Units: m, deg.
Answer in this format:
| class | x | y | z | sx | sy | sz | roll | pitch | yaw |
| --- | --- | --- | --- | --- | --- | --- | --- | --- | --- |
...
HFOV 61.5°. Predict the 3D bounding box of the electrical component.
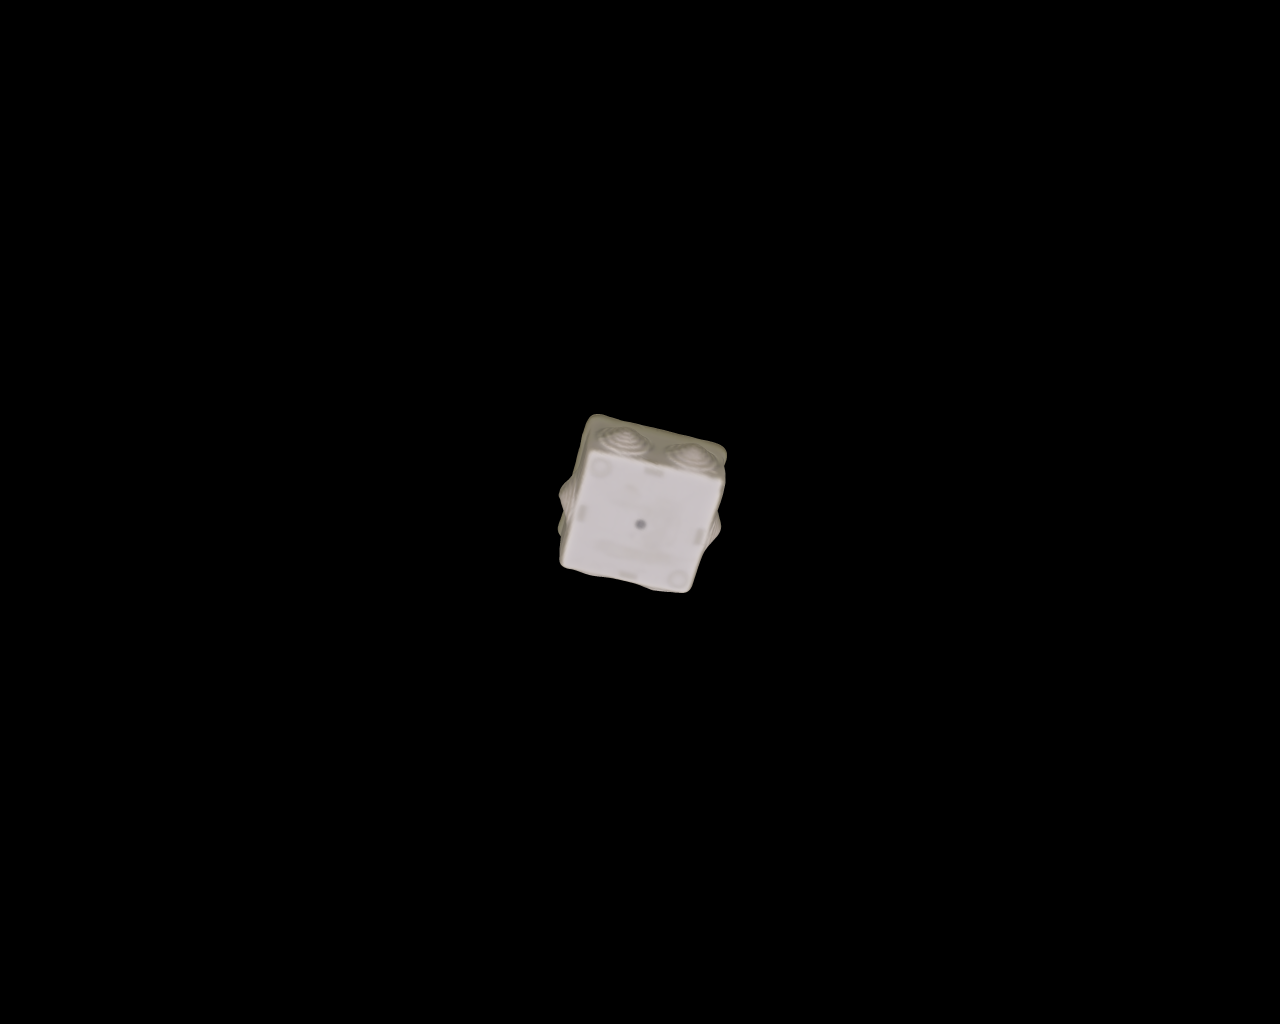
| class | x | y | z | sx | sy | sz | roll | pitch | yaw |
| --- | --- | --- | --- | --- | --- | --- | --- | --- | --- |
| electrical component | 0.001 | -0.003 | 0.650 | 0.100 | 0.099 | 0.048 | 14 | 26 | -7 |
